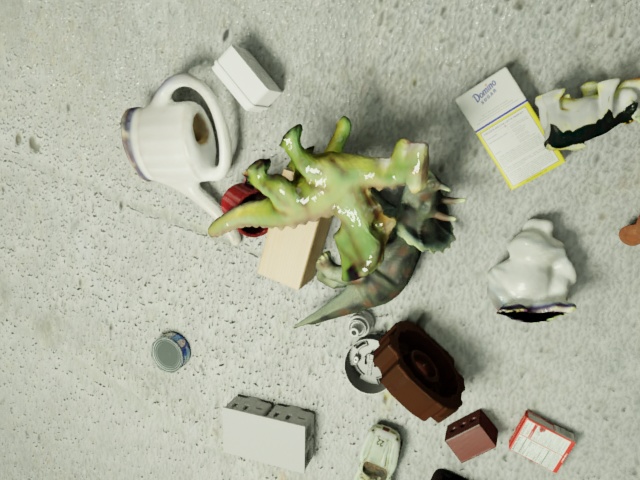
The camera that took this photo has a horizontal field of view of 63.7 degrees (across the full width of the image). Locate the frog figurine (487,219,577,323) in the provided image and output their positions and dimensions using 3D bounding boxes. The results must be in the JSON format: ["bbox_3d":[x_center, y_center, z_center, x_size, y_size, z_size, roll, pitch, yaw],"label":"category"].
[{"bbox_3d":[0.343,0.050,0.845,0.136,0.121,0.162,-12,61,30],"label":"frog figurine"}]

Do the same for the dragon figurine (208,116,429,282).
[{"bbox_3d":[0.002,-0.041,0.821,0.404,0.123,0.245,-40,76,28],"label":"dragon figurine"}]

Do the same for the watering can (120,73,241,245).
[{"bbox_3d":[-0.270,-0.150,1.022,0.224,0.105,0.342,1,110,21],"label":"watering can"}]
